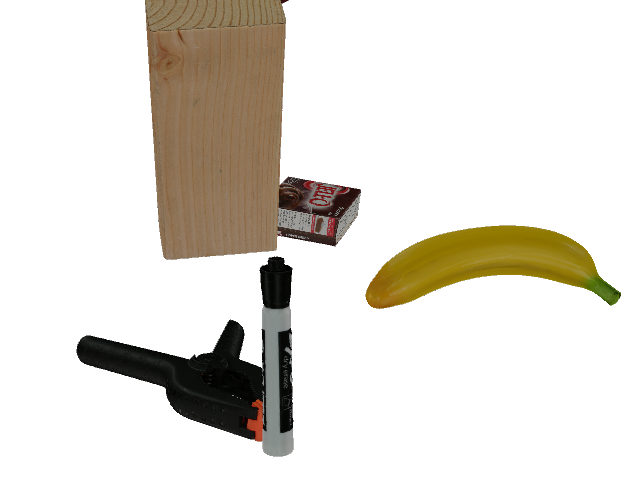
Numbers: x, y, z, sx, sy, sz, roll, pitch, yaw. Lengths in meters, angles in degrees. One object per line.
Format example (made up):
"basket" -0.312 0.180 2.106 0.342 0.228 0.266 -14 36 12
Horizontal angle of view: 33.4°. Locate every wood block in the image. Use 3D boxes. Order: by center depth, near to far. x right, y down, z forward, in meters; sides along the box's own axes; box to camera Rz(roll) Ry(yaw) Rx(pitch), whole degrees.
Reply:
"wood block" -0.079 -0.092 0.784 0.090 0.206 0.090 -5 44 -9

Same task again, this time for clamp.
"clamp" -0.092 0.115 0.926 0.164 0.036 0.210 -8 20 -39

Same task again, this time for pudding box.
"pudding box" -0.010 -0.034 1.208 0.090 0.039 0.113 10 24 12

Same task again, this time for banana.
"banana" 0.123 0.018 0.786 0.197 0.037 0.070 -1 36 -14

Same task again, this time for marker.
"marker" -0.026 0.069 0.628 0.020 0.121 0.020 0 15 0

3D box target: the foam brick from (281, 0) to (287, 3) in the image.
"foam brick" -0.057 -0.238 0.942 0.078 0.051 0.053 -31 47 -15
